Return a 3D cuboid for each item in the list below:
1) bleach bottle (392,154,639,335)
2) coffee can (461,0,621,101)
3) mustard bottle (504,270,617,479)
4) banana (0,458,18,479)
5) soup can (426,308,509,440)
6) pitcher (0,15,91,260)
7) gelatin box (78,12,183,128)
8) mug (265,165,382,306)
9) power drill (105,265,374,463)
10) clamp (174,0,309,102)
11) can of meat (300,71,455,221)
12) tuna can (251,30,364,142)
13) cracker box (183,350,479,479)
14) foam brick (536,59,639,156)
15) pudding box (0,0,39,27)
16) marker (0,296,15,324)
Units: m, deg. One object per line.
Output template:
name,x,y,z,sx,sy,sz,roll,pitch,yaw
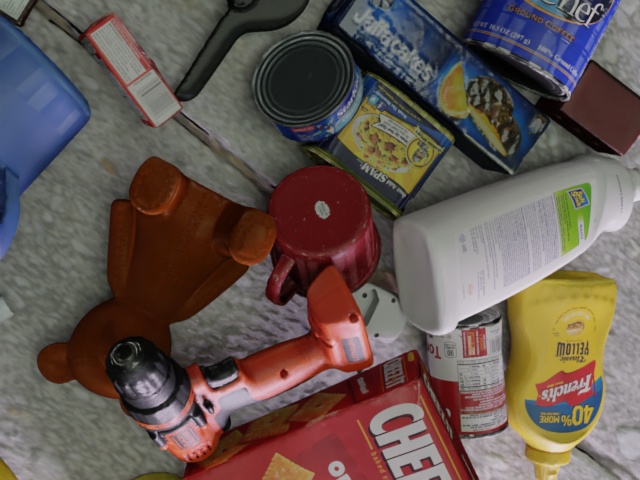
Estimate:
bleach bottle,0.182,-0.008,0.912,0.250,0.068,0.102,-19,113,-26
coffee can,0.192,-0.200,0.877,0.102,0.103,0.140,27,92,-17
mustard bottle,0.211,0.125,0.961,0.096,0.058,0.192,0,100,-20
banana,-0.283,0.197,0.856,0.069,0.037,0.198,-31,105,-8
soup can,0.128,0.115,0.932,0.068,0.068,0.102,-7,101,-13
pitcher,-0.278,-0.041,0.765,0.242,0.145,0.149,-46,104,-7
gelatin box,-0.145,-0.130,0.817,0.030,0.073,0.089,-38,106,-8
mug,-0.006,0.001,0.848,0.093,0.081,0.117,35,75,17
power drill,-0.058,0.091,0.809,0.187,0.184,0.057,-25,61,-4
clamp,-0.074,-0.202,0.842,0.171,0.039,0.120,-35,111,-4
can of meat,0.049,-0.078,0.885,0.102,0.057,0.084,37,87,-17
tuna can,-0.009,-0.122,0.850,0.086,0.033,0.086,-7,67,17
cracker box,0.018,0.212,0.891,0.214,0.072,0.164,-24,105,9
foam brick,0.239,-0.115,0.930,0.078,0.053,0.051,32,90,-16
pudding box,-0.248,-0.226,0.792,0.113,0.039,0.090,32,92,-15
marker,-0.298,0.084,0.842,0.121,0.020,0.020,-33,106,-7
